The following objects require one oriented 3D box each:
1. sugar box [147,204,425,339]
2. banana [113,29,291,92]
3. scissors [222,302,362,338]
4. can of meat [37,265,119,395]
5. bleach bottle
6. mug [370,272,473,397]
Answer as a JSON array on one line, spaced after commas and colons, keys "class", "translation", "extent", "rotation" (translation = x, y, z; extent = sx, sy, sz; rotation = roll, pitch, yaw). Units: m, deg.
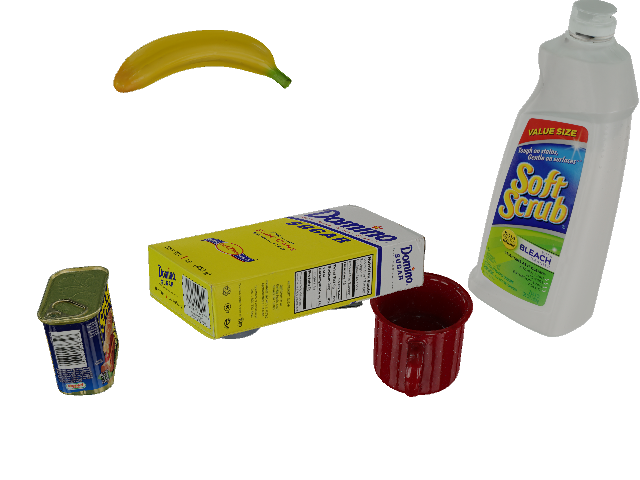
[{"class": "sugar box", "translation": [-0.022, 0.017, 0.752], "extent": [0.175, 0.048, 0.093], "rotation": [-15, 26, -32]}, {"class": "banana", "translation": [-0.124, -0.184, 1.085], "extent": [0.197, 0.070, 0.037], "rotation": [-8, -39, -31]}, {"class": "scissors", "translation": [-0.046, 0.085, 1.199], "extent": [0.201, 0.016, 0.096], "rotation": [4, 24, -7]}, {"class": "can of meat", "translation": [-0.222, 0.084, 0.995], "extent": [0.057, 0.084, 0.102], "rotation": [-6, 25, -2]}, {"class": "bleach bottle", "translation": [0.173, -0.055, 0.786], "extent": [0.067, 0.251, 0.103], "rotation": [-24, 41, -34]}, {"class": "mug", "translation": [0.090, 0.095, 0.978], "extent": [0.093, 0.081, 0.117], "rotation": [4, 34, 5]}]
